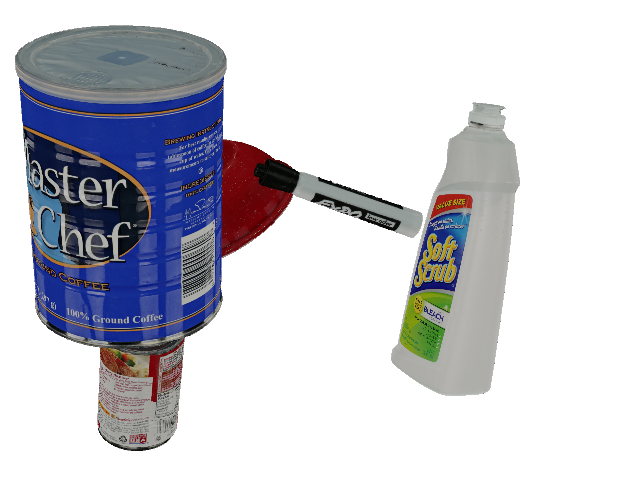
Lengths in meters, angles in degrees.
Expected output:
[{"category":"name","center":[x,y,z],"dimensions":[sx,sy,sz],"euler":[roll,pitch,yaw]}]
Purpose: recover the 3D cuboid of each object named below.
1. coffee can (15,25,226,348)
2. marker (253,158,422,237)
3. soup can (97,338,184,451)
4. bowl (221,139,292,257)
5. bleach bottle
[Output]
[{"category":"coffee can","center":[-0.101,-0.030,0.556],"dimensions":[0.103,0.140,0.103],"euler":[3,27,-2]},{"category":"marker","center":[0.012,-0.029,0.722],"dimensions":[0.121,0.020,0.020],"euler":[19,-6,-17]},{"category":"soup can","center":[-0.147,0.113,0.874],"dimensions":[0.068,0.102,0.068],"euler":[6,29,-4]},{"category":"bowl","center":[-0.106,-0.046,0.998],"dimensions":[0.162,0.055,0.162],"euler":[-21,32,14]},{"category":"bleach bottle","center":[0.124,0.004,0.942],"dimensions":[0.068,0.251,0.103],"euler":[0,14,-27]}]
